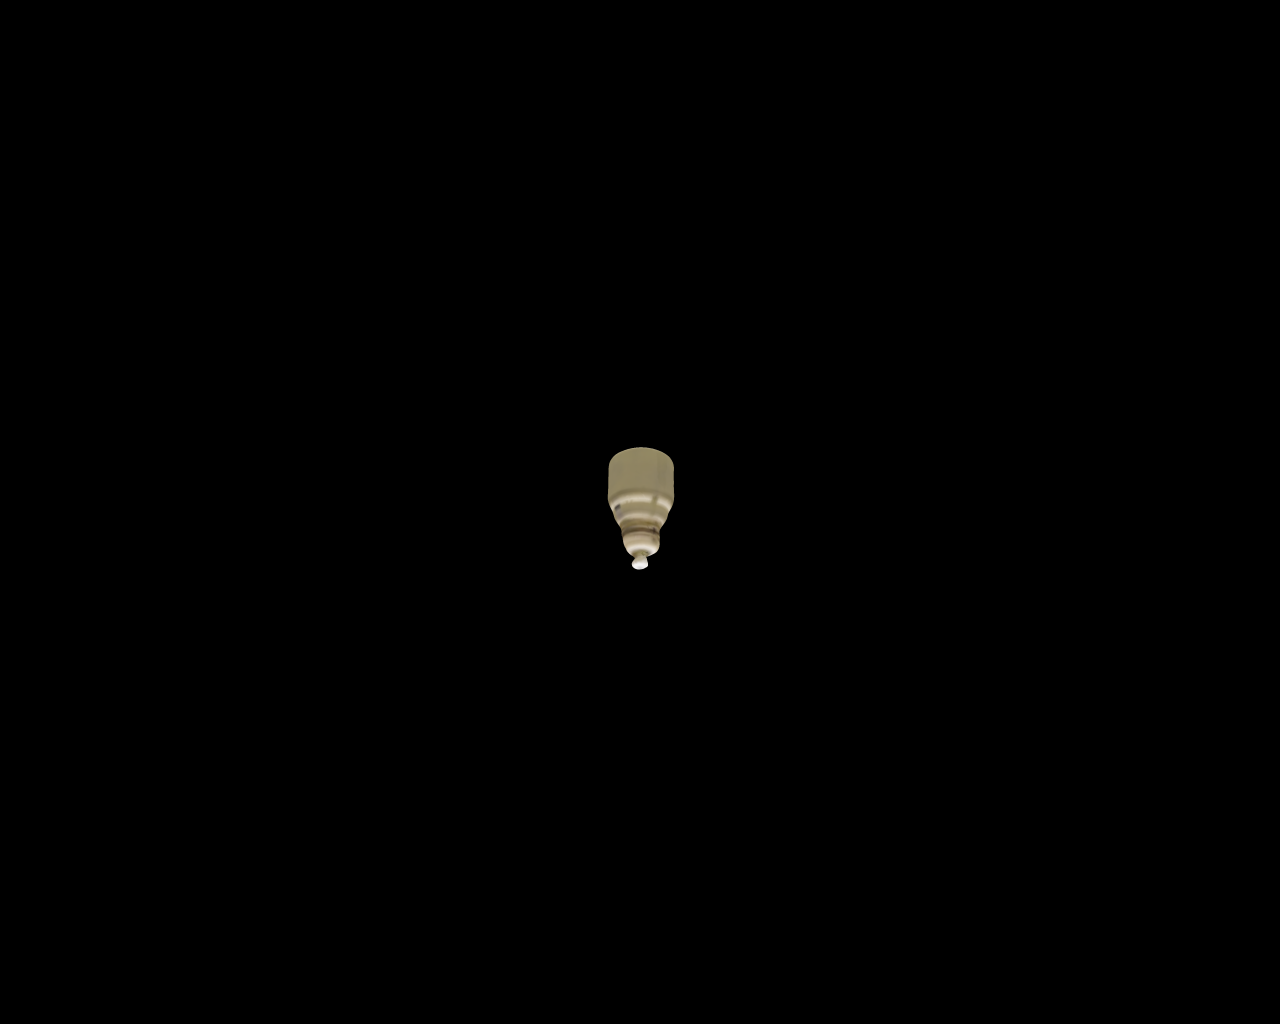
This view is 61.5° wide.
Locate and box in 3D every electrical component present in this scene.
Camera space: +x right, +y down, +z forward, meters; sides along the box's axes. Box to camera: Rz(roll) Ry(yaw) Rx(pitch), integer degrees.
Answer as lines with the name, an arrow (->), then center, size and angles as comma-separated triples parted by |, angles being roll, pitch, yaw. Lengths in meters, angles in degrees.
electrical component -> 0.001, -0.003, 0.650 | 0.040, 0.078, 0.040 | 0, -24, 0
